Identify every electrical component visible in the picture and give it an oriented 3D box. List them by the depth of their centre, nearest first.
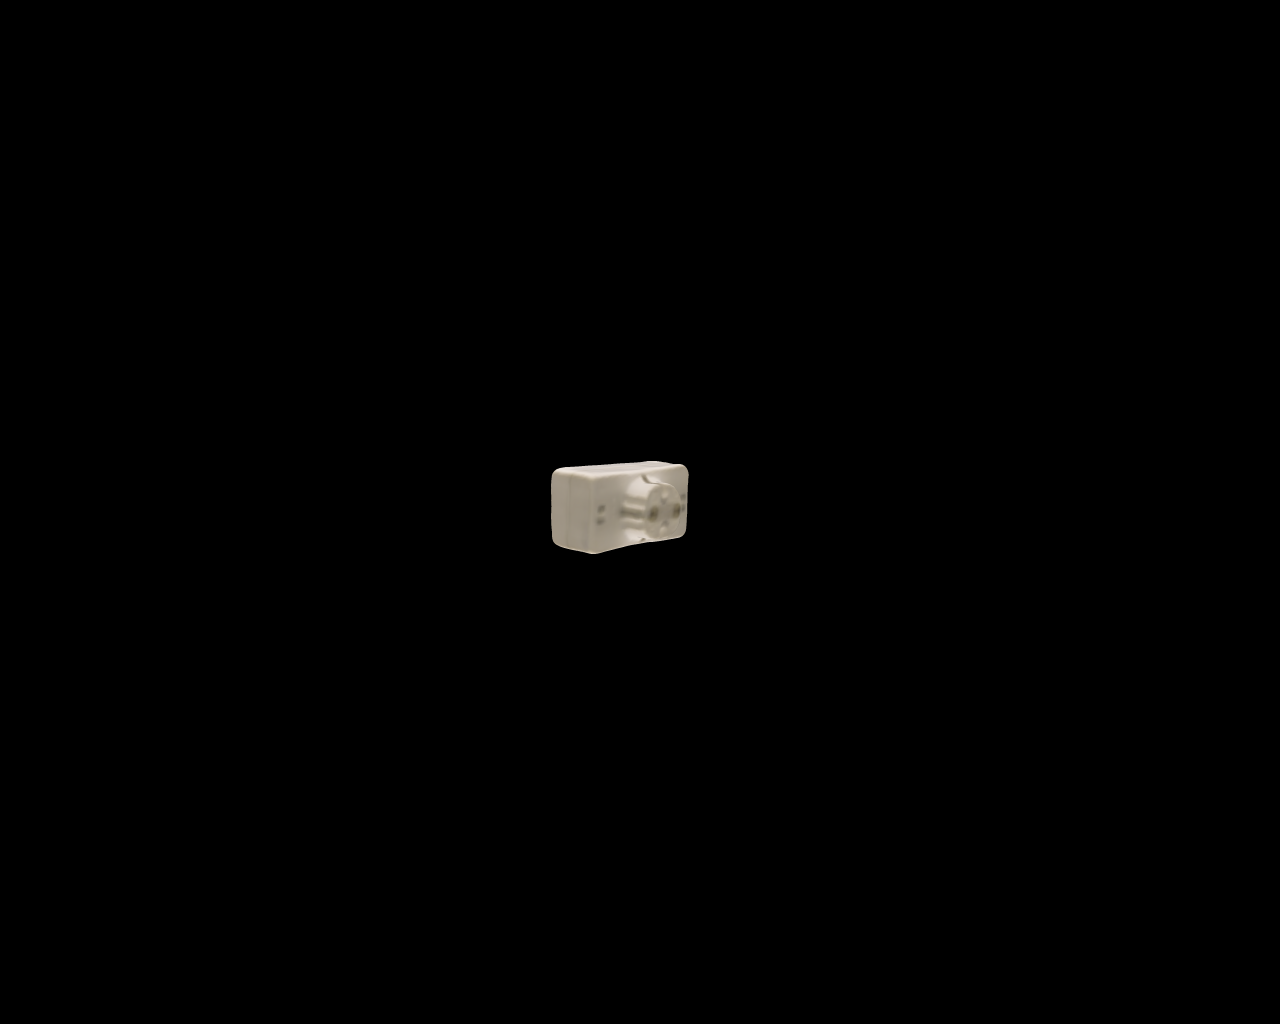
[{"bbox_3d":[0.001,-0.003,0.650,0.083,0.047,0.076,-8,12,-43],"label":"electrical component"}]
